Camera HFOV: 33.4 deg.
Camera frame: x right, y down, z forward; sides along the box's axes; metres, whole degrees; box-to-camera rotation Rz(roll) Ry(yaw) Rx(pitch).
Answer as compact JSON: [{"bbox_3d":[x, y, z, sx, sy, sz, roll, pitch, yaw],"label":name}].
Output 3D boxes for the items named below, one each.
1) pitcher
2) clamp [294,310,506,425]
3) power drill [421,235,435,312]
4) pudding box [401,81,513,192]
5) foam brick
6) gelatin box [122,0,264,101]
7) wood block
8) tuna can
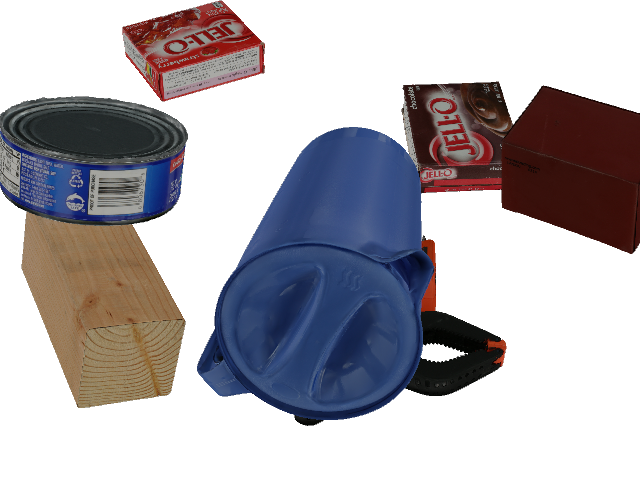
[{"bbox_3d":[0.005,0.013,0.776,0.149,0.145,0.242,9,28,4],"label":"pitcher"},{"bbox_3d":[0.072,0.115,1.025,0.210,0.164,0.036,5,-43,5],"label":"clamp"},{"bbox_3d":[0.038,0.048,1.222,0.188,0.057,0.184,0,28,8],"label":"power drill"},{"bbox_3d":[0.122,-0.092,0.942,0.090,0.039,0.113,-2,44,-4],"label":"pudding box"},{"bbox_3d":[0.141,-0.039,0.567,0.078,0.053,0.051,23,55,28],"label":"foam brick"},{"bbox_3d":[-0.097,-0.147,0.819,0.089,0.030,0.073,-20,46,-21],"label":"gelatin box"},{"bbox_3d":[-0.208,0.048,0.994,0.090,0.091,0.206,-4,37,-29],"label":"wood block"},{"bbox_3d":[-0.106,-0.038,0.499,0.086,0.034,0.086,8,24,-4],"label":"tuna can"}]
